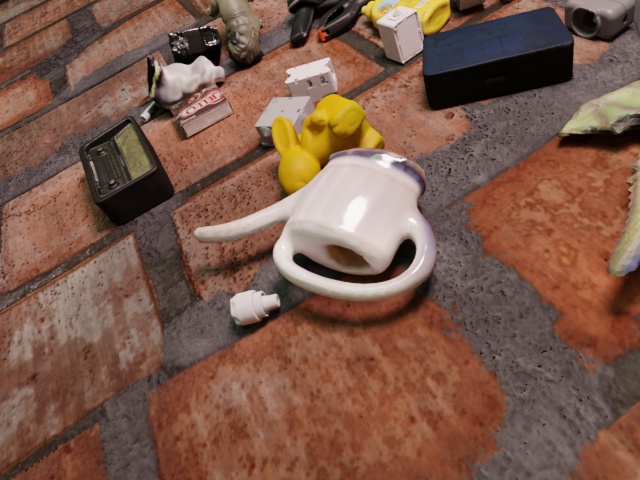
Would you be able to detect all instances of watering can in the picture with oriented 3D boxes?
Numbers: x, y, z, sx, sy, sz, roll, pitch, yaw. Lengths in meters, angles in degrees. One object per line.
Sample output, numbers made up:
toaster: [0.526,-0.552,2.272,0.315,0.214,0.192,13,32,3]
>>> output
watering can: [0.002,-0.036,0.713,0.349,0.101,0.228,16,58,28]

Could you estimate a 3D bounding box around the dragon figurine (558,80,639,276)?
dragon figurine: [0.418,-0.124,0.647,0.412,0.120,0.246,-34,29,-10]

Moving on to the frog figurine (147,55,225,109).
frog figurine: [-0.296,-0.350,1.147,0.160,0.122,0.138,-1,10,-29]
